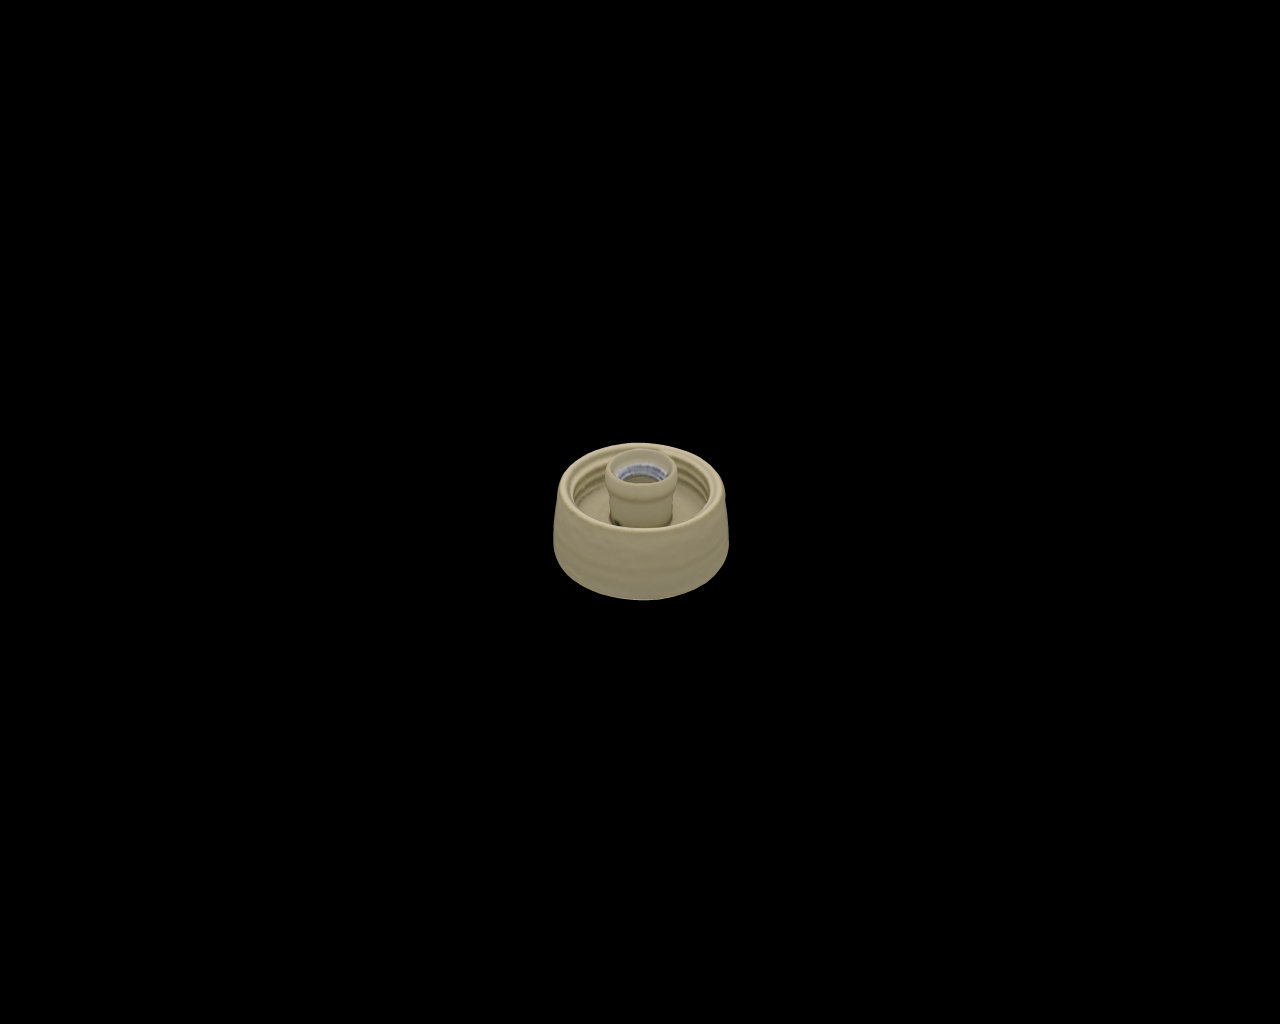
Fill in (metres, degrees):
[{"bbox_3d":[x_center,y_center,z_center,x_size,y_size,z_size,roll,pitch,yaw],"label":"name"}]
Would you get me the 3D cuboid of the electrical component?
[{"bbox_3d":[0.001,-0.003,0.650,0.108,0.060,0.108,0,34,0],"label":"electrical component"}]
